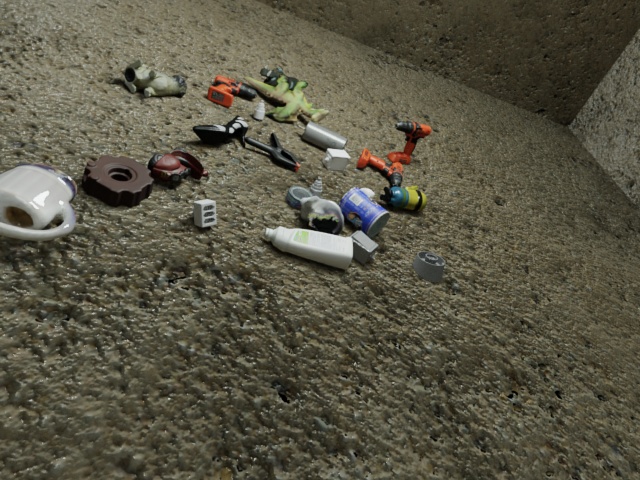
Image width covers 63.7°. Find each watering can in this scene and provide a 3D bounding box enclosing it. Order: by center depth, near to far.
[{"bbox_3d":[-0.707,-0.103,1.152,0.347,0.102,0.229,21,33,-6],"label":"watering can"}]

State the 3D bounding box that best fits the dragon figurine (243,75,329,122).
[{"bbox_3d":[-0.157,-0.578,2.152,0.410,0.119,0.249,14,41,4],"label":"dragon figurine"}]

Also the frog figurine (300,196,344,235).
[{"bbox_3d":[0.005,-0.079,1.564,0.135,0.122,0.163,47,13,-29],"label":"frog figurine"}]
